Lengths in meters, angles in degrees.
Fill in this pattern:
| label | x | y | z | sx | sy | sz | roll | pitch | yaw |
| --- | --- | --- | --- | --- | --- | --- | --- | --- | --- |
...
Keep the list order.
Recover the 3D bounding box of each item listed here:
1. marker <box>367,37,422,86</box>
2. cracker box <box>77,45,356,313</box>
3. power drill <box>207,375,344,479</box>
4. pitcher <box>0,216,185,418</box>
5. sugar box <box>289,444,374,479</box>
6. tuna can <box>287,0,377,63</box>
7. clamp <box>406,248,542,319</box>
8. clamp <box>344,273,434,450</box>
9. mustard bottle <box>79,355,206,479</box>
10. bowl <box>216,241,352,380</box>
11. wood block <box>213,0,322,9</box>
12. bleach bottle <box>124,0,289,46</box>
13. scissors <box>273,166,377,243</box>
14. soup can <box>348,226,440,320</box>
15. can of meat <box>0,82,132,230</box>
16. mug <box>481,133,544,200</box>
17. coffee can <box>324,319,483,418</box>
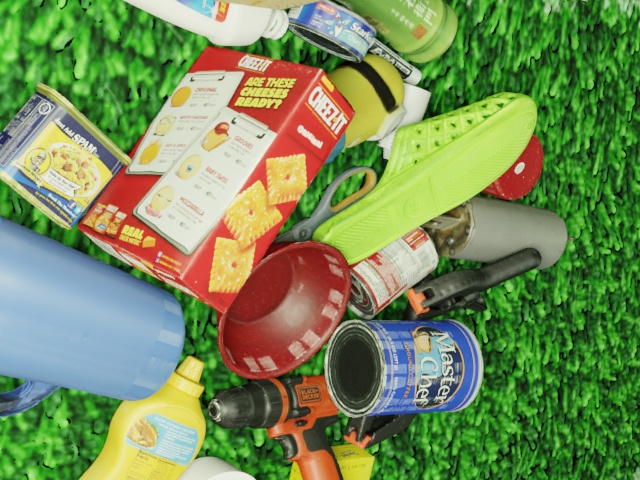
| label | x | y | z | sx | sy | sz | roll | pitch | yaw |
| --- | --- | --- | --- | --- | --- | --- | --- | --- | --- |
| marker | 0.062 | -0.197 | 1.112 | 0.121 | 0.020 | 0.020 | 29 | 87 | -40 |
| cracker box | -0.091 | -0.059 | 0.940 | 0.213 | 0.164 | 0.072 | -57 | 135 | -13 |
| power drill | -0.027 | 0.233 | 1.105 | 0.184 | 0.057 | 0.188 | 0 | 72 | -46 |
| pitcher | -0.241 | 0.070 | 0.909 | 0.242 | 0.149 | 0.145 | 26 | 47 | -43 |
| sugar box | 0.000 | 0.326 | 1.226 | 0.093 | 0.048 | 0.176 | 2 | 103 | -37 |
| tuna can | 0.009 | -0.204 | 1.027 | 0.086 | 0.086 | 0.034 | 25 | 91 | -40 |
| clamp | 0.161 | 0.061 | 1.211 | 0.171 | 0.039 | 0.120 | -12 | 149 | -30 |
| clamp | 0.098 | 0.151 | 1.247 | 0.209 | 0.036 | 0.164 | -43 | 125 | -23 |
| mustard bottle | -0.167 | 0.202 | 1.049 | 0.096 | 0.058 | 0.191 | 30 | 86 | -34 |
| bowl | -0.047 | 0.060 | 1.082 | 0.161 | 0.055 | 0.162 | -22 | 131 | -29 |
| wood block | -0.039 | -0.311 | 0.911 | 0.090 | 0.091 | 0.206 | -7 | 94 | -48 |
| bleach bottle | -0.123 | -0.243 | 0.931 | 0.250 | 0.068 | 0.102 | 20 | 89 | -43 |
| scissors | -0.007 | 0.001 | 1.130 | 0.201 | 0.016 | 0.096 | -43 | 126 | -18 |
| soup can | 0.073 | 0.031 | 1.167 | 0.102 | 0.069 | 0.068 | -36 | 123 | -23 |
| can of meat | -0.226 | -0.069 | 0.913 | 0.084 | 0.058 | 0.102 | -52 | 131 | -9 |
| mug | 0.190 | -0.097 | 1.203 | 0.117 | 0.082 | 0.093 | 27 | 88 | -40 |
| coffee can | 0.091 | 0.137 | 1.150 | 0.140 | 0.103 | 0.103 | 3 | 103 | -36 |
